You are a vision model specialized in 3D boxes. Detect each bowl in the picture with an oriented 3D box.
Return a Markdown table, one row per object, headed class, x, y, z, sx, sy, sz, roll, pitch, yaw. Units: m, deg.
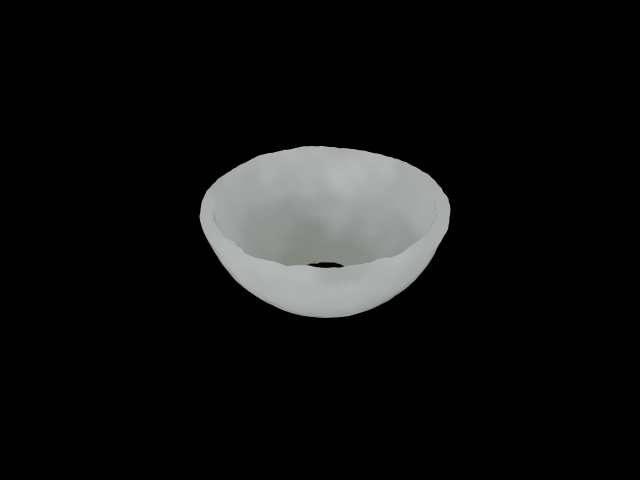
| class | x | y | z | sx | sy | sz | roll | pitch | yaw |
| --- | --- | --- | --- | --- | --- | --- | --- | --- | --- |
| bowl | 0.004 | 0.001 | 0.400 | 0.167 | 0.075 | 0.167 | 0 | 34 | 0 |
